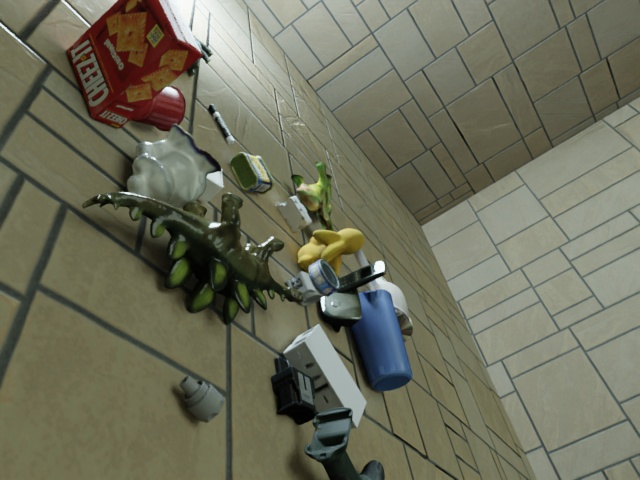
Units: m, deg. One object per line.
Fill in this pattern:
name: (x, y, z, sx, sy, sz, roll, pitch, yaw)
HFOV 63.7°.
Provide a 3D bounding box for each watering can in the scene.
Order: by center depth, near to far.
watering can: (0.197, 0.182, 1.617, 0.103, 0.343, 0.229, -32, 24, 17)

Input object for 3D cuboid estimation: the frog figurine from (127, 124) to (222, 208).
frog figurine: (-0.272, -0.107, 0.897, 0.122, 0.135, 0.162, 2, 44, 40)

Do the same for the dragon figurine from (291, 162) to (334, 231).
dragon figurine: (0.005, -0.079, 1.567, 0.122, 0.248, 0.403, -18, -29, 10)
